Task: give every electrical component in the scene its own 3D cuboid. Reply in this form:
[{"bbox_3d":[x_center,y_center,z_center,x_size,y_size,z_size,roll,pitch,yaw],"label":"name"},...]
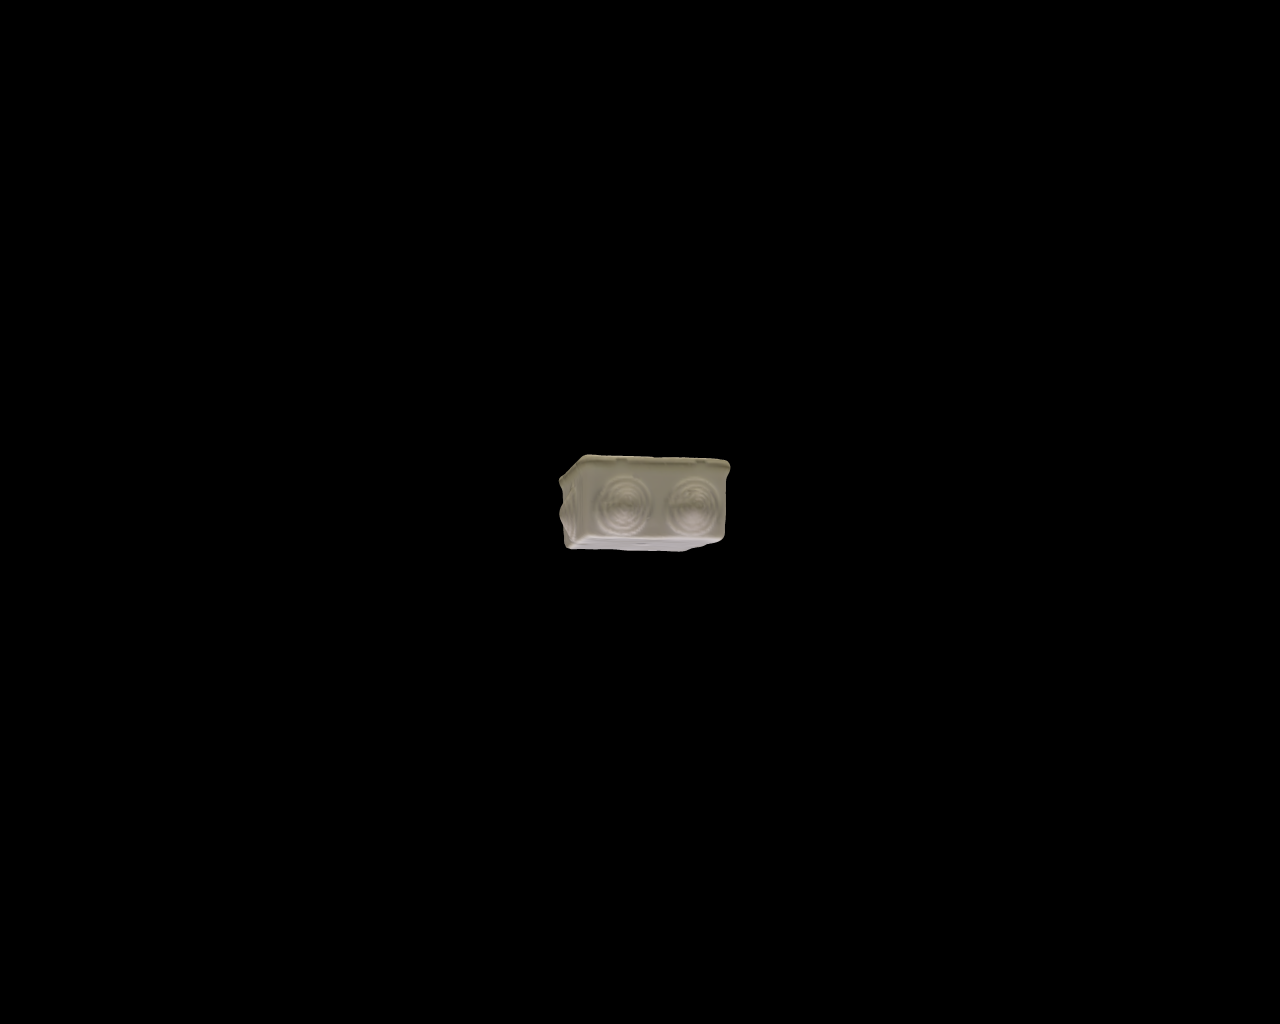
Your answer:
[{"bbox_3d":[0.001,-0.003,0.650,0.100,0.048,0.099,2,-7,-14],"label":"electrical component"}]
